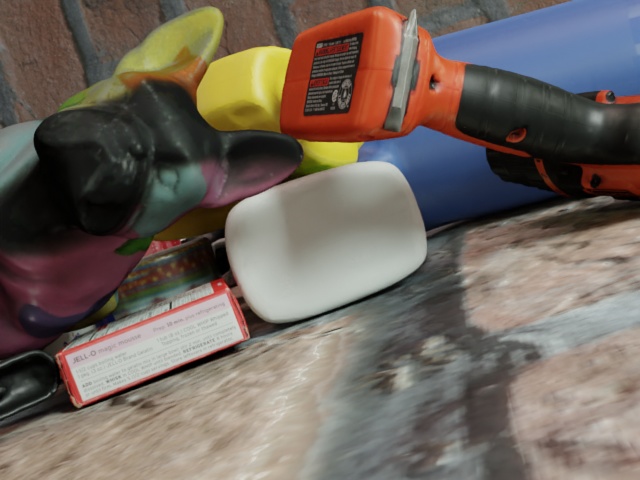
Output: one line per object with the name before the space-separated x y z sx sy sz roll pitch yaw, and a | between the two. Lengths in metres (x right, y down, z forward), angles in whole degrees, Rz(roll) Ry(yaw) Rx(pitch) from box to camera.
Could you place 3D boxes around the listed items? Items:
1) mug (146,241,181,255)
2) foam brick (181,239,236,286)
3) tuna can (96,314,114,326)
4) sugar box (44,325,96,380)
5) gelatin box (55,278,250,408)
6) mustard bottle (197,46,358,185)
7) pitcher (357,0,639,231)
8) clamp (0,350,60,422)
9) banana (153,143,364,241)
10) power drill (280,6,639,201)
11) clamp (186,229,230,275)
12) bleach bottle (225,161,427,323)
mug | -0.167 0.028 0.933 0.117 0.081 0.093 -18 4 19
foam brick | -0.078 0.012 0.959 0.078 0.053 0.051 -19 3 -23
tuna can | -0.141 0.051 0.834 0.086 0.034 0.086 -19 3 1
sugar box | -0.238 0.088 0.684 0.176 0.048 0.093 -15 4 11
gelatin box | -0.082 0.050 0.530 0.089 0.030 0.073 -22 4 -6
mustard bottle | -0.080 -0.053 0.617 0.192 0.058 0.096 -12 -23 34
pitcher | 0.150 -0.092 0.695 0.243 0.149 0.144 -10 -30 43
clamp | -0.213 0.097 0.439 0.210 0.036 0.164 -19 3 8
banana | -0.039 -0.043 0.688 0.198 0.037 0.069 -30 21 4
power drill | 0.080 -0.059 0.517 0.187 0.057 0.185 8 -1 -22
clamp | -0.070 0.003 0.779 0.171 0.039 0.120 -38 -11 10
bleach bottle | -0.004 0.001 0.648 0.102 0.068 0.251 -19 1 -4
